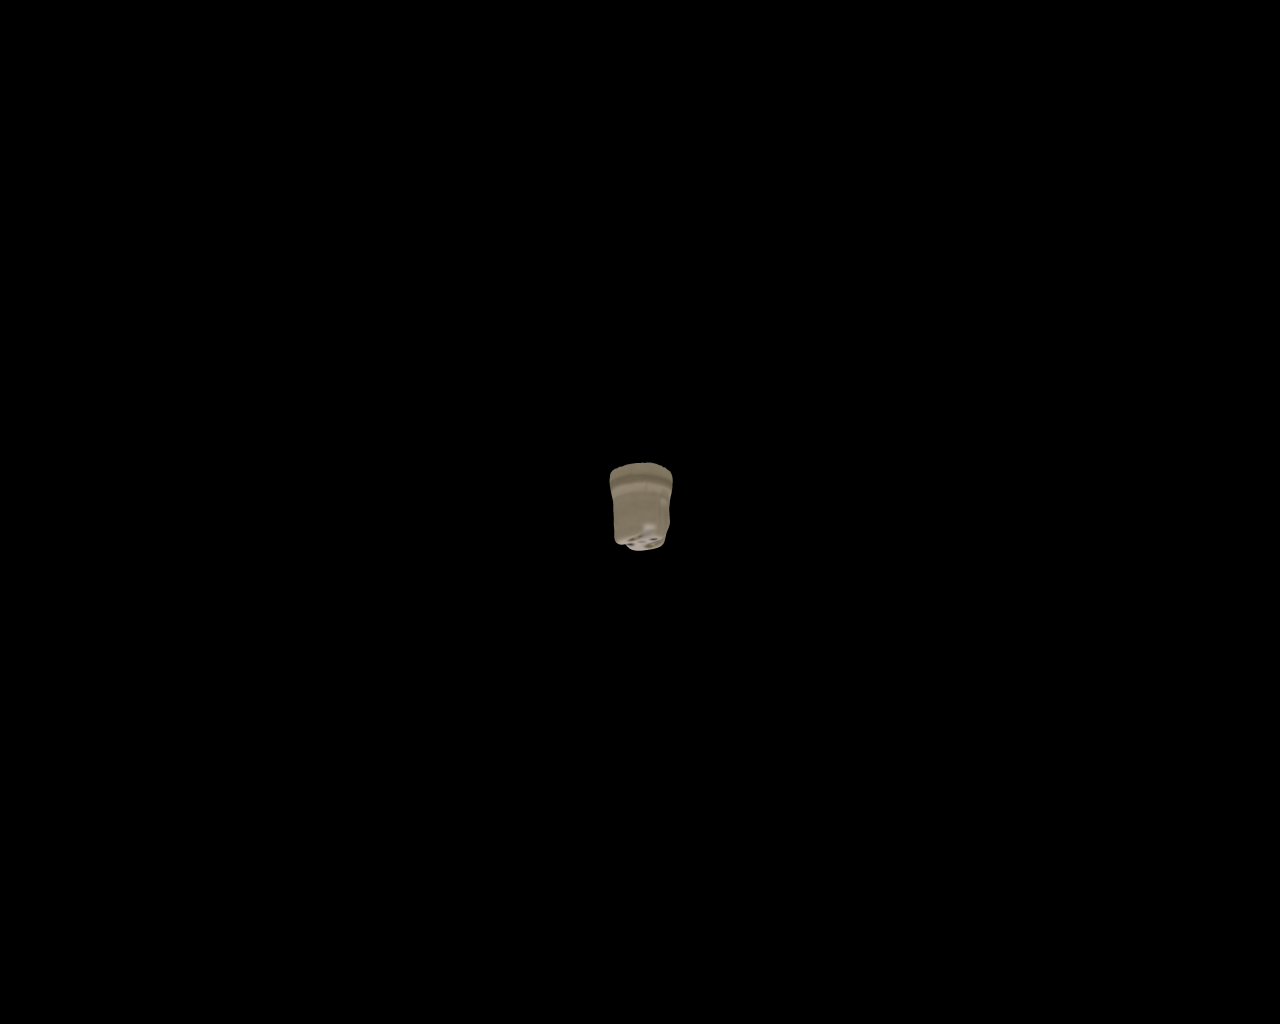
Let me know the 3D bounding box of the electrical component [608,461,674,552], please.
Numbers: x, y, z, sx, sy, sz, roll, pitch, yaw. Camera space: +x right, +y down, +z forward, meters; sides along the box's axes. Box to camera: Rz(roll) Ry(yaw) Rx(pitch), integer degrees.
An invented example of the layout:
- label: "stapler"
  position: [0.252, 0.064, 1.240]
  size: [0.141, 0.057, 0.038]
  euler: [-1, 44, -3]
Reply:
- label: "electrical component"
  position: [0.001, -0.003, 0.650]
  size: [0.040, 0.046, 0.040]
  euler: [0, -18, 0]
